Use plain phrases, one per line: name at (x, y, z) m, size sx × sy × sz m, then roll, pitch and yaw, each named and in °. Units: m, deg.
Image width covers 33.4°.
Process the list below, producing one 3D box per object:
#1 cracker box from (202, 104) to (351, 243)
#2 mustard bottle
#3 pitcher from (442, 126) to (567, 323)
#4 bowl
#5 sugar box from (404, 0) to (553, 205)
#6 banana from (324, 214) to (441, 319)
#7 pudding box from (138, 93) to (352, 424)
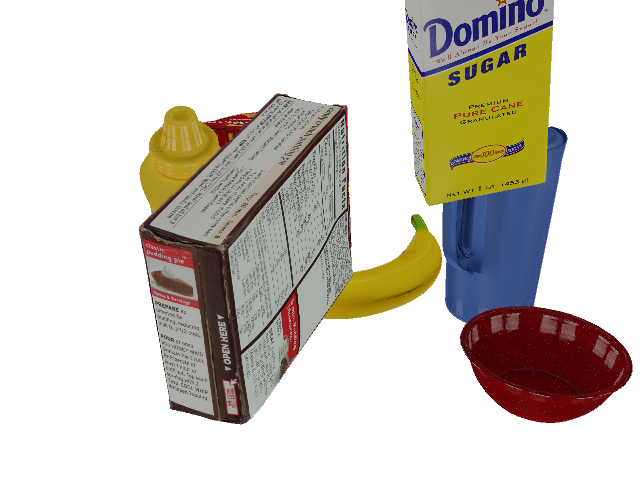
cracker box at (-0.046, -0.052, 1.113) m, size 0.072 × 0.164 × 0.213 m, roll 6°, pitch 14°, yaw 29°
mustard bottle at (-0.081, -0.007, 0.684) m, size 0.058 × 0.096 × 0.192 m, roll -9°, pitch -43°, yaw -7°
pitcher at (0.204, -0.019, 1.264) m, size 0.149 × 0.243 × 0.145 m, roll 0°, pitch 25°, yaw -4°
bowl at (0.211, 0.125, 1.019) m, size 0.162 × 0.055 × 0.162 m, roll 4°, pitch 26°, yaw -2°
sugar box at (0.109, -0.110, 0.735) m, size 0.093 × 0.176 × 0.048 m, roll -12°, pitch 44°, yaw -4°
banana at (0.043, 0.032, 0.889) m, size 0.070 × 0.037 × 0.197 m, roll 32°, pitch 37°, yaw 32°
pudding box at (-0.025, 0.005, 0.434) m, size 0.039 × 0.090 × 0.113 m, roll 11°, pitch 37°, yaw 21°
